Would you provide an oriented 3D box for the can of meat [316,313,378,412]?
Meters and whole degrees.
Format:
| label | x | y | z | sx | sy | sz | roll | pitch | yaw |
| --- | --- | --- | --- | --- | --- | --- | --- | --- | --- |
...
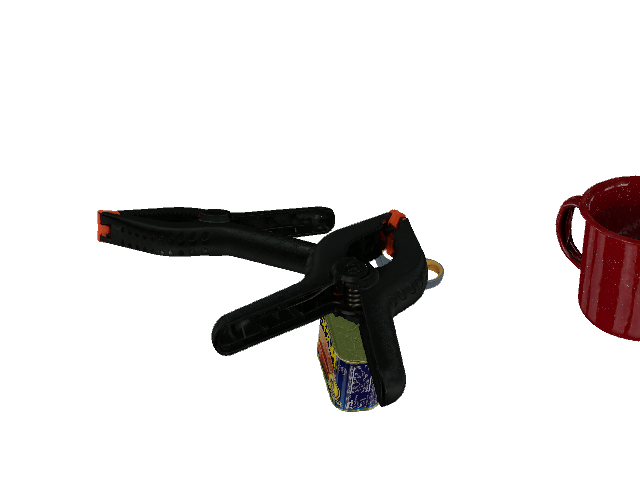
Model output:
| label | x | y | z | sx | sy | sz | roll | pitch | yaw |
| --- | --- | --- | --- | --- | --- | --- | --- | --- | --- |
| can of meat | 0.031 | 0.108 | 1.063 | 0.057 | 0.084 | 0.102 | -6 | 45 | -11 |

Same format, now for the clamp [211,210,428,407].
| label | x | y | z | sx | sy | sz | roll | pitch | yaw |
| --- | --- | --- | --- | --- | --- | --- | --- | --- | --- |
| clamp | 0.027 | 0.038 | 0.666 | 0.120 | 0.039 | 0.171 | 26 | 44 | 22 |

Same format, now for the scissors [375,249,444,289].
| label | x | y | z | sx | sy | sz | roll | pitch | yaw |
| --- | --- | --- | --- | --- | --- | --- | --- | --- | --- |
| scissors | 0.068 | 0.041 | 1.280 | 0.201 | 0.016 | 0.096 | -10 | 41 | -42 |

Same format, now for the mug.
| label | x | y | z | sx | sy | sz | roll | pitch | yaw |
| --- | --- | --- | --- | --- | --- | --- | --- | --- | --- |
| mug | 0.208 | 0.009 | 0.721 | 0.093 | 0.081 | 0.117 | -29 | 40 | -36 |

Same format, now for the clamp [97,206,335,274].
| label | x | y | z | sx | sy | sz | roll | pitch | yaw |
| --- | --- | --- | --- | --- | --- | --- | --- | --- | --- |
| clamp | -0.084 | -0.004 | 0.899 | 0.210 | 0.036 | 0.164 | 2 | 13 | -6 |
